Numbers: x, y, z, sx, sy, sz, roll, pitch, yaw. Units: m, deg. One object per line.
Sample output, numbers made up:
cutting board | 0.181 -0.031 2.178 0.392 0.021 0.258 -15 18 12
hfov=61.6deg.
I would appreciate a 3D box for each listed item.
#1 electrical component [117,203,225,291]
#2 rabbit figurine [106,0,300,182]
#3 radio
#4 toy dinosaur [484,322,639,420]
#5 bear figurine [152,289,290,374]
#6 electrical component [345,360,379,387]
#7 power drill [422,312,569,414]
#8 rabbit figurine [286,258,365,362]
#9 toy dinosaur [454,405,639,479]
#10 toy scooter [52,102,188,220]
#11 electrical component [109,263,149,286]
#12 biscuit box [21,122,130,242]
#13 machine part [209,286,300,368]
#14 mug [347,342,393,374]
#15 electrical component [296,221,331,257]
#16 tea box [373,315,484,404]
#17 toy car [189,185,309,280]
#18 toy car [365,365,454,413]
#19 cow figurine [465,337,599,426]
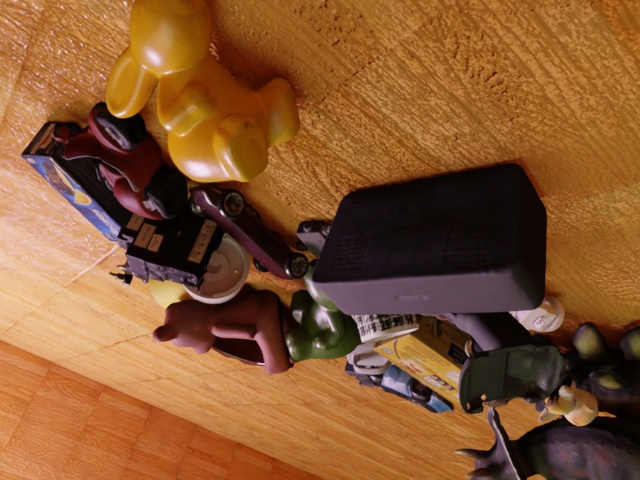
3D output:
electrical component | -0.213 -0.001 0.764 0.134 0.115 0.058 19 146 0
rabbit figurine | -0.115 -0.149 0.489 0.163 0.122 0.173 9 137 35
radio | 0.111 0.004 0.564 0.230 0.131 0.073 -7 142 37
toy dinosaur | 0.423 0.200 0.747 0.198 0.105 0.471 38 141 -24
bear figurine | -0.153 0.149 0.860 0.196 0.120 0.131 -14 110 1
electrical component | 0.080 0.223 1.013 0.048 0.075 0.119 -2 148 32
power drill | 0.155 0.093 0.599 0.232 0.207 0.085 -6 113 -4
rabbit figurine | 0.022 0.104 0.810 0.159 0.121 0.170 10 135 11
toy dinosaur | 0.368 0.288 0.714 0.192 0.131 0.405 33 141 -26
toy scooter | -0.253 -0.096 0.668 0.135 0.075 0.183 7 146 19
electrical component | -0.348 0.059 1.016 0.078 0.045 0.102 35 147 -23
biscuit box | -0.317 -0.073 0.757 0.059 0.063 0.202 6 148 24
machine part | -0.142 0.168 1.040 0.202 0.087 0.200 -6 142 35
mug | 0.101 0.177 0.899 0.107 0.109 0.080 -2 120 16
electrical component | -0.002 -0.002 0.732 0.094 0.021 0.063 -3 144 36
tea box | 0.178 0.170 0.809 0.169 0.068 0.098 37 143 -13
toy car | -0.095 -0.012 0.737 0.089 0.053 0.202 9 150 51
toy car | 0.169 0.231 0.945 0.162 0.103 0.109 16 159 36
cow figurine | 0.274 0.177 0.698 0.098 0.068 0.168 3 -153 -48
